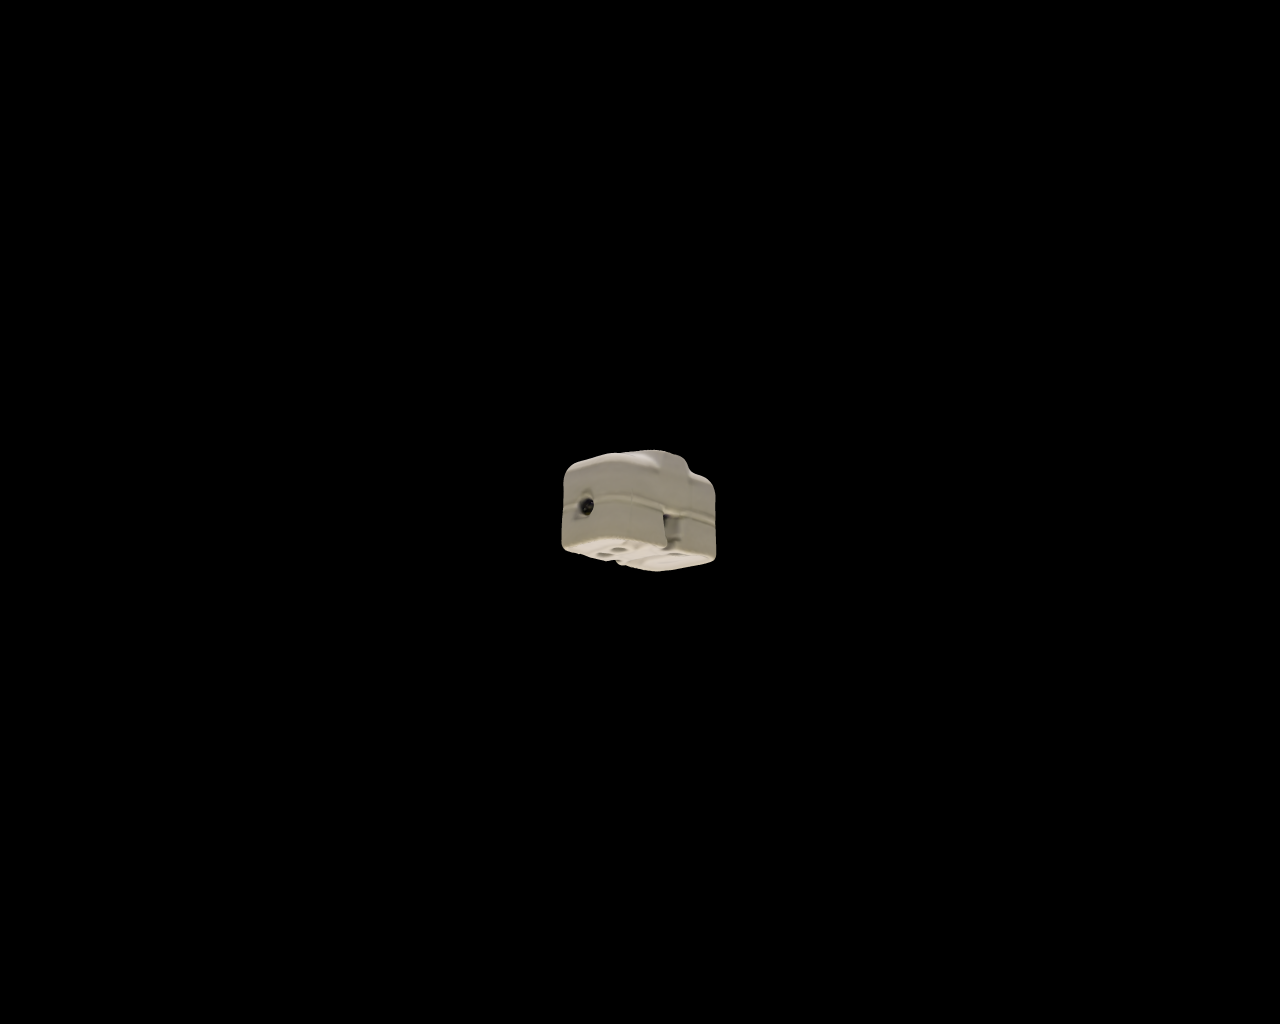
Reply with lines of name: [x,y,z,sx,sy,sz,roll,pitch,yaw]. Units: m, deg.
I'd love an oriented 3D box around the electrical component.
electrical component: [0.001,-0.003,0.650,0.053,0.059,0.095,-14,-20,42]
